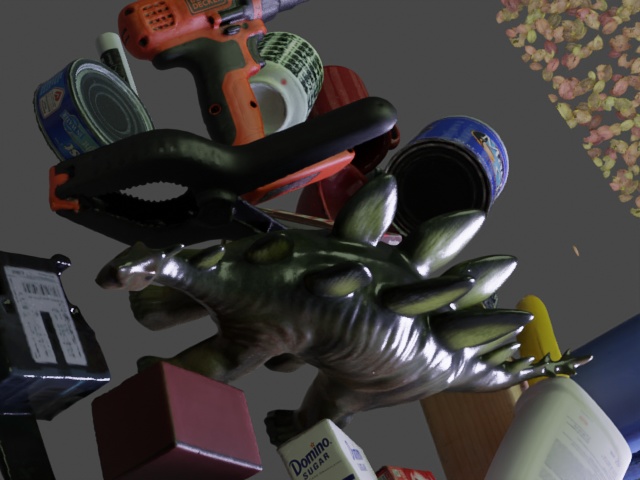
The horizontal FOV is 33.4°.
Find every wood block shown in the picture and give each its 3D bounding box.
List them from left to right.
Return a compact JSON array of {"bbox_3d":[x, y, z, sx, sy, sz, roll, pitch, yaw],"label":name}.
[{"bbox_3d":[0.172,0.214,0.941,0.090,0.091,0.206,30,36,-50],"label":"wood block"}]

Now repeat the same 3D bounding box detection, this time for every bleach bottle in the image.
[{"bbox_3d":[0.151,0.209,0.787,0.102,0.068,0.250,48,41,0],"label":"bleach bottle"}]

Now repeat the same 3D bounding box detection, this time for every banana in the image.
[{"bbox_3d":[0.206,0.118,0.972,0.069,0.037,0.198,55,18,-48],"label":"banana"}]

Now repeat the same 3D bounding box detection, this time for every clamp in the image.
[{"bbox_3d":[-0.060,-0.036,0.668,0.209,0.165,0.036,6,46,-21],"label":"clamp"}]

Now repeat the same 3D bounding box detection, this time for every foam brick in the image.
[{"bbox_3d":[-0.078,0.108,0.586,0.078,0.053,0.051,32,33,-51],"label":"foam brick"}]

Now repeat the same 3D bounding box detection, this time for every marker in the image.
[{"bbox_3d":[-0.139,-0.099,0.775,0.020,0.020,0.121,21,42,-57],"label":"marker"}]

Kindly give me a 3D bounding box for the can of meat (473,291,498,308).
[{"bbox_3d":[0.114,0.077,0.987,0.057,0.102,0.083,56,19,-6],"label":"can of meat"}]

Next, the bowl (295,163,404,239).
[{"bbox_3d":[0.025,0.005,0.947,0.162,0.055,0.162,46,24,-29],"label":"bowl"}]

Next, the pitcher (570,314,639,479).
[{"bbox_3d":[0.274,0.165,1.020,0.149,0.243,0.145,15,47,-60],"label":"pitcher"}]

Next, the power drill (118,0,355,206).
[{"bbox_3d":[-0.047,-0.132,0.859,0.184,0.057,0.188,-24,84,-23],"label":"power drill"}]

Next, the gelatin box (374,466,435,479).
[{"bbox_3d":[0.079,0.214,0.800,0.073,0.030,0.089,24,29,-54],"label":"gelatin box"}]

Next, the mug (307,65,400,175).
[{"bbox_3d":[0.025,-0.116,1.050,0.117,0.093,0.081,5,44,-25],"label":"mug"}]

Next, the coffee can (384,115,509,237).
[{"bbox_3d":[0.122,-0.059,1.025,0.103,0.103,0.140,57,22,-4],"label":"coffee can"}]

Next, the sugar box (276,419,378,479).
[{"bbox_3d":[0.039,0.204,0.666,0.176,0.048,0.093,57,1,30],"label":"sugar box"}]

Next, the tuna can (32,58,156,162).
[{"bbox_3d":[-0.147,-0.077,0.709,0.086,0.034,0.086,46,25,-29],"label":"tuna can"}]

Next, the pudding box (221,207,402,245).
[{"bbox_3d":[-0.005,0.001,0.817,0.089,0.114,0.039,5,94,-65],"label":"pudding box"}]
